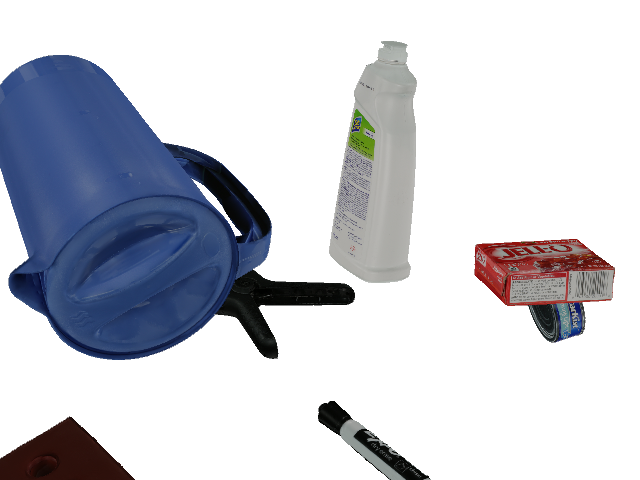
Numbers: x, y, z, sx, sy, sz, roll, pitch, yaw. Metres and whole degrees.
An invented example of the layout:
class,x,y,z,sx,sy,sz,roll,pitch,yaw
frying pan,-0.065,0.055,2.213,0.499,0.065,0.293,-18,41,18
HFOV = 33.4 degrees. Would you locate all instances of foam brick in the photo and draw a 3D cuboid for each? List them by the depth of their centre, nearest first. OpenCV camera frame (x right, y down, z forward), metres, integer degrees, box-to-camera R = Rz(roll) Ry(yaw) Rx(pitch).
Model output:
class,x,y,z,sx,sy,sz,roll,pitch,yaw
foam brick,-0.110,0.130,0.482,0.052,0.051,0.078,-31,44,-31

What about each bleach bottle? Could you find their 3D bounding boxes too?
class,x,y,z,sx,sy,sz,roll,pitch,yaw
bleach bottle,0.067,-0.087,1.158,0.067,0.251,0.103,-6,24,-31

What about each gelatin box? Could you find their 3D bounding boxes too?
class,x,y,z,sx,sy,sz,roll,pitch,yaw
gelatin box,0.173,0.023,0.833,0.089,0.030,0.073,-2,18,-10

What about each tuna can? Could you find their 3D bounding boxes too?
class,x,y,z,sx,sy,sz,roll,pitch,yaw
tuna can,0.259,0.069,1.187,0.033,0.086,0.086,-17,2,-8

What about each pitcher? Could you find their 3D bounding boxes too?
class,x,y,z,sx,sy,sz,roll,pitch,yaw
pitcher,-0.153,-0.038,0.780,0.149,0.145,0.243,41,9,-44

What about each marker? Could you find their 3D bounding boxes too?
class,x,y,z,sx,sy,sz,roll,pitch,yaw
marker,0.040,0.150,0.753,0.020,0.020,0.121,0,25,-45

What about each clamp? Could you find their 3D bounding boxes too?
class,x,y,z,sx,sy,sz,roll,pitch,yaw
clamp,-0.087,0.069,1.224,0.210,0.036,0.164,14,28,24
